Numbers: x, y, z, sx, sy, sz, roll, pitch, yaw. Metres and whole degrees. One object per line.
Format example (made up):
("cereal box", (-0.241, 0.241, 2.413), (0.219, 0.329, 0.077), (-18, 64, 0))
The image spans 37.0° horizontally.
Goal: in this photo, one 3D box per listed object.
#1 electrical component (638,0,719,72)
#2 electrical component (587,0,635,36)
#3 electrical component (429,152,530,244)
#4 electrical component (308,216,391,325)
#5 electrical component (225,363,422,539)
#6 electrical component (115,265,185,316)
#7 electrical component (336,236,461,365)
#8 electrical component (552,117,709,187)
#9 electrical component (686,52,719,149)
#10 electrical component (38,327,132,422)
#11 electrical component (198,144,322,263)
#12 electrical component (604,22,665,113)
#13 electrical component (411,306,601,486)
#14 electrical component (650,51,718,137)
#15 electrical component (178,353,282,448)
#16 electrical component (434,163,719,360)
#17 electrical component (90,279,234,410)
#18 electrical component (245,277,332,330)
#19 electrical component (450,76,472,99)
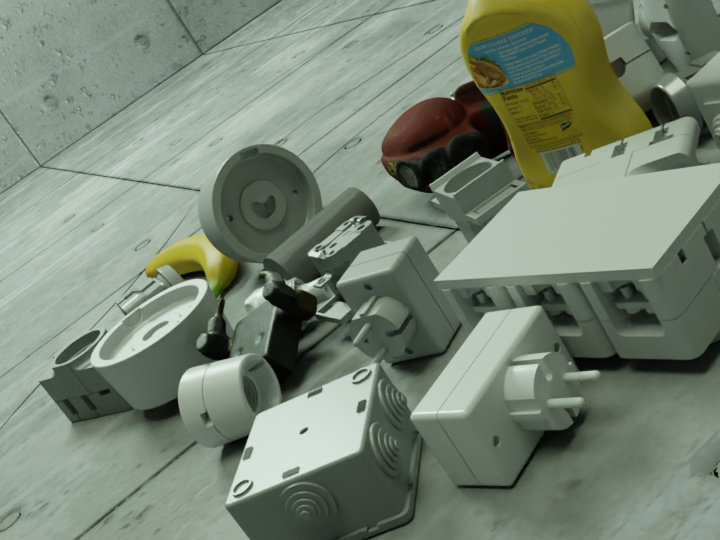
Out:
("electrical component", (0.244, -0.198, 0.841), (0.043, 0.077, 0.079), (-35, 20, -6))
("electrical component", (0.182, -0.211, 0.923), (0.109, 0.056, 0.109), (-5, 12, 15))
("electrical component", (0.086, -0.040, 0.728), (0.042, 0.063, 0.081), (-34, 20, -7))
("electrical component", (0.000, 0.000, 0.764), (0.081, 0.063, 0.042), (-40, 22, -21))
("electrical component", (-0.018, 0.102, 0.574), (0.100, 0.048, 0.099), (-25, 21, 19))
("electrical component", (-0.179, 0.033, 0.966), (0.057, 0.058, 0.078), (-41, 21, -13))
("electrical component", (0.018, 0.030, 0.663), (0.047, 0.065, 0.076), (-16, 26, 38))
("electrical component", (0.163, -0.045, 0.643), (0.089, 0.050, 0.055), (-19, 24, 33))
("electrical component", (0.249, -0.107, 0.644), (0.096, 0.061, 0.061), (-41, 21, -23))
("electrical component", (-0.221, 0.086, 0.905), (0.089, 0.055, 0.050), (-16, 26, 38))
("electrical component", (-0.096, -0.057, 0.985), (0.108, 0.108, 0.060), (-42, 16, -25))
("electrical component", (0.190, -0.139, 0.787), (0.054, 0.059, 0.095), (-31, 0, 14))
("electrical component", (0.082, 0.060, 0.524), (0.076, 0.047, 0.083), (-11, 29, 46))
("electrical component", (0.230, -0.117, 0.721), (0.055, 0.048, 0.066), (-26, 19, -4))
("electrical component", (-0.084, 0.085, 0.707), (0.047, 0.055, 0.055), (-19, 24, 24))
("electrical component", (0.128, 0.001, 0.571), (0.089, 0.061, 0.150), (-44, 23, -30))
("electrical component", (-0.148, 0.063, 0.841), (0.108, 0.060, 0.108), (-28, 20, 12))
("electrical component", (-0.052, 0.026, 0.811), (0.062, 0.043, 0.043), (-25, 21, 17))
("electrical component", (0.111, -0.150, 0.944), (0.077, 0.044, 0.079), (-15, -14, 40))
